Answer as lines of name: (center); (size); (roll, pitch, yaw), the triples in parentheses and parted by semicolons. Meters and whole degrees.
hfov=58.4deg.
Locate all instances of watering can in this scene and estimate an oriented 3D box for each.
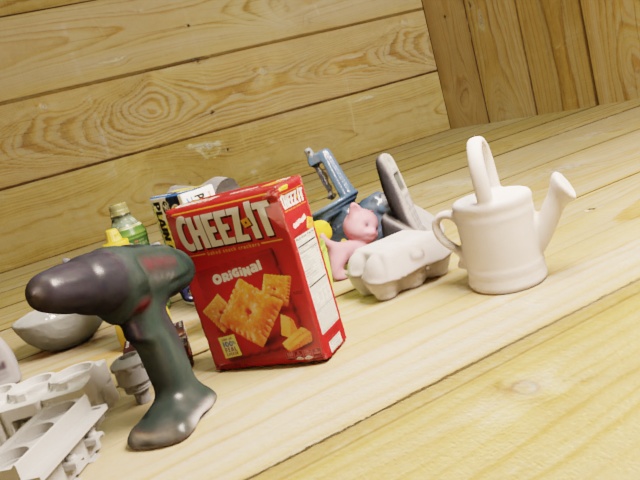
watering can: (0.229, -0.040, 0.731); (0.172, 0.194, 0.101); (-15, 12, 7)

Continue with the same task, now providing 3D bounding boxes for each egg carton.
egg carton: (0.118, 0.034, 0.850); (0.151, 0.069, 0.107); (-21, 13, -25)

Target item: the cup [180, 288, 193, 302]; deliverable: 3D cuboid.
cup: (-0.147, 0.090, 0.878); (0.118, 0.095, 0.091); (-20, 12, -20)

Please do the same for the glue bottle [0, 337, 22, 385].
glue bottle: (-0.536, 0.157, 0.895); (0.078, 0.173, 0.037); (-20, 12, -21)

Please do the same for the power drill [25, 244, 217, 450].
power drill: (-0.185, 0.100, 0.593); (0.075, 0.208, 0.230); (-13, 12, 14)

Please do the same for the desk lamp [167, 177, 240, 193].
desk lamp: (-0.273, -0.037, 1.362); (0.202, 0.214, 0.118); (-9, 13, 29)

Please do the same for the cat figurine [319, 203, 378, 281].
cat figurine: (0.056, -0.005, 0.999); (0.128, 0.118, 0.067); (-21, 12, -22)

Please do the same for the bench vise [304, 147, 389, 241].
bench vise: (0.056, -0.096, 1.176); (0.207, 0.220, 0.121); (-13, 12, 16)

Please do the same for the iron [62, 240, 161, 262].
iron: (-0.407, 0.069, 1.222); (0.259, 0.141, 0.118); (-20, 12, -17)

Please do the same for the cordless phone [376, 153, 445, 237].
cordless phone: (0.151, -0.069, 1.002); (0.094, 0.185, 0.148); (-12, 12, 21)

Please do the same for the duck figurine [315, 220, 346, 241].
duck figurine: (0.010, 0.004, 1.099); (0.104, 0.086, 0.078); (-7, 14, 37)

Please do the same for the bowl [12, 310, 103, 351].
bowl: (-0.464, 0.156, 1.049); (0.167, 0.075, 0.167); (-15, 11, 3)
